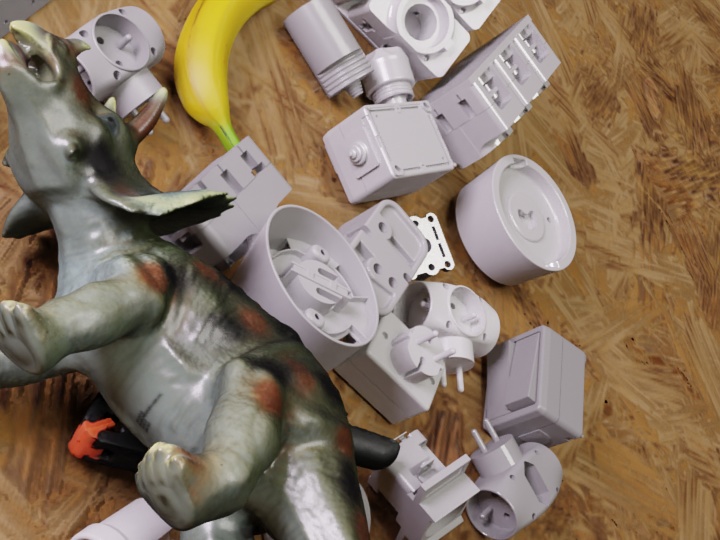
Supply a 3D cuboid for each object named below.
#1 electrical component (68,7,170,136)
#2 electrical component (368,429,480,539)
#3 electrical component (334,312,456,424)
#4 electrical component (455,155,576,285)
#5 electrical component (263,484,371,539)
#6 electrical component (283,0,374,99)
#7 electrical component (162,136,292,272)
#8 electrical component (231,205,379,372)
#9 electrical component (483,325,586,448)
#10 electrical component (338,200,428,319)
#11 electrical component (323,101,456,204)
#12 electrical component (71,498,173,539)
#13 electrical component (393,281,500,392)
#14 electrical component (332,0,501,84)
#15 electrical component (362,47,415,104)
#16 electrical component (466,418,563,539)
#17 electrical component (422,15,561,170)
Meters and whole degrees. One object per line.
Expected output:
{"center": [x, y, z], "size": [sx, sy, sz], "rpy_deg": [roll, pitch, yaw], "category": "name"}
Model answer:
{"center": [-0.156, -0.124, 0.704], "size": [0.079, 0.044, 0.077], "rpy_deg": [52, 42, -11], "category": "electrical component"}
{"center": [0.040, 0.147, 0.730], "size": [0.042, 0.081, 0.064], "rpy_deg": [-28, 62, -32], "category": "electrical component"}
{"center": [0.034, 0.063, 0.767], "size": [0.066, 0.077, 0.047], "rpy_deg": [45, 43, -18], "category": "electrical component"}
{"center": [0.129, -0.038, 0.931], "size": [0.108, 0.060, 0.108], "rpy_deg": [23, 53, -35], "category": "electrical component"}
{"center": [-0.029, 0.155, 0.671], "size": [0.047, 0.055, 0.055], "rpy_deg": [9, 63, -38], "category": "electrical component"}
{"center": [-0.022, -0.175, 0.867], "size": [0.043, 0.043, 0.081], "rpy_deg": [-36, 95, -49], "category": "electrical component"}
{"center": [-0.091, -0.038, 0.717], "size": [0.055, 0.050, 0.089], "rpy_deg": [50, 42, -12], "category": "electrical component"}
{"center": [-0.033, 0.014, 0.681], "size": [0.099, 0.064, 0.099], "rpy_deg": [25, 39, -23], "category": "electrical component"}
{"center": [0.139, 0.090, 0.869], "size": [0.061, 0.062, 0.096], "rpy_deg": [34, 48, -28], "category": "electrical component"}
{"center": [0.000, 0.000, 0.780], "size": [0.053, 0.059, 0.095], "rpy_deg": [49, 43, -14], "category": "electrical component"}
{"center": [0.017, -0.091, 0.846], "size": [0.096, 0.061, 0.061], "rpy_deg": [-14, 79, -49], "category": "electrical component"}
{"center": [-0.129, 0.150, 0.585], "size": [0.046, 0.040, 0.040], "rpy_deg": [-31, 92, -54], "category": "electrical component"}
{"center": [0.069, 0.055, 0.831], "size": [0.077, 0.044, 0.079], "rpy_deg": [20, 56, -37], "category": "electrical component"}
{"center": [0.025, -0.261, 0.913], "size": [0.186, 0.060, 0.105], "rpy_deg": [41, 78, -21], "category": "electrical component"}
{"center": [0.026, -0.152, 0.903], "size": [0.043, 0.043, 0.062], "rpy_deg": [-3, 72, -46], "category": "electrical component"}
{"center": [0.110, 0.152, 0.819], "size": [0.077, 0.043, 0.079], "rpy_deg": [-30, 91, -49], "category": "electrical component"}
{"center": [0.109, -0.153, 0.952], "size": [0.061, 0.089, 0.150], "rpy_deg": [52, 42, -11], "category": "electrical component"}
